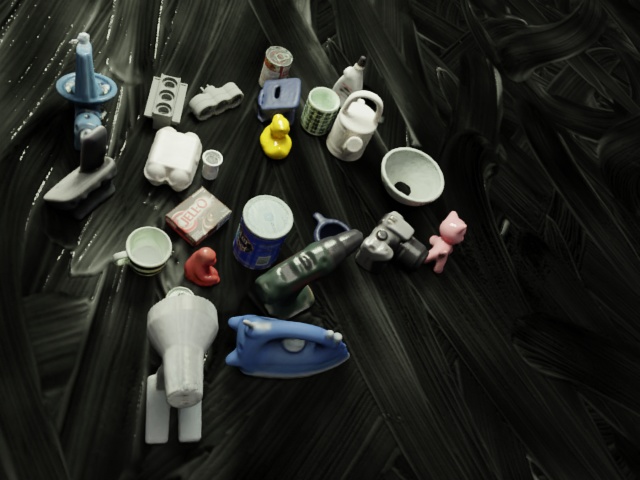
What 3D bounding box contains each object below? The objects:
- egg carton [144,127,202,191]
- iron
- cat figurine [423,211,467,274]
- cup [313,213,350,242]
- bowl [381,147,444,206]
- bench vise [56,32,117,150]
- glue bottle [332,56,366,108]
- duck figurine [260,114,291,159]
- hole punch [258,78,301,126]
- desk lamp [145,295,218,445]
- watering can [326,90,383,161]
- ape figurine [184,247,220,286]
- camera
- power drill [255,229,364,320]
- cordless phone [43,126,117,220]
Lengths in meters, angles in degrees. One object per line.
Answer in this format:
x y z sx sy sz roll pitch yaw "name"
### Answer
-0.324 -0.180 1.273 0.107 0.069 0.150 13 58 -11 "egg carton"
-0.046 0.194 1.107 0.259 0.141 0.118 7 59 -15 "iron"
0.302 -0.001 1.355 0.067 0.117 0.128 31 56 1 "cat figurine"
0.012 0.005 1.265 0.092 0.095 0.117 -28 73 -30 "cup"
0.222 -0.146 1.438 0.168 0.074 0.167 9 59 -14 "bowl"
-0.477 -0.305 1.202 0.122 0.219 0.207 -19 69 -27 "bench vise"
0.084 -0.412 1.486 0.078 0.173 0.037 37 56 5 "glue bottle"
-0.100 -0.255 1.383 0.078 0.086 0.104 3 60 -17 "duck figurine"
-0.102 -0.354 1.438 0.101 0.091 0.108 11 58 -13 "hole punch"
-0.237 0.224 0.979 0.118 0.213 0.203 2 60 -18 "desk lamp"
0.092 -0.282 1.401 0.101 0.194 0.172 -3 62 -20 "watering can"
-0.233 0.047 1.157 0.076 0.092 0.078 9 58 -14 "ape figurine"
0.177 0.017 1.311 0.137 0.100 0.143 38 56 5 "camera"
-0.033 0.074 1.140 0.230 0.208 0.075 -27 72 -30 "power drill"
-0.472 -0.140 1.128 0.094 0.185 0.148 32 56 2 "cordless phone"
